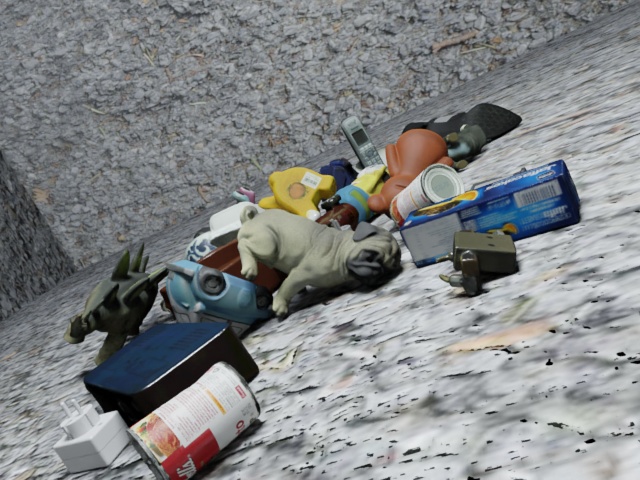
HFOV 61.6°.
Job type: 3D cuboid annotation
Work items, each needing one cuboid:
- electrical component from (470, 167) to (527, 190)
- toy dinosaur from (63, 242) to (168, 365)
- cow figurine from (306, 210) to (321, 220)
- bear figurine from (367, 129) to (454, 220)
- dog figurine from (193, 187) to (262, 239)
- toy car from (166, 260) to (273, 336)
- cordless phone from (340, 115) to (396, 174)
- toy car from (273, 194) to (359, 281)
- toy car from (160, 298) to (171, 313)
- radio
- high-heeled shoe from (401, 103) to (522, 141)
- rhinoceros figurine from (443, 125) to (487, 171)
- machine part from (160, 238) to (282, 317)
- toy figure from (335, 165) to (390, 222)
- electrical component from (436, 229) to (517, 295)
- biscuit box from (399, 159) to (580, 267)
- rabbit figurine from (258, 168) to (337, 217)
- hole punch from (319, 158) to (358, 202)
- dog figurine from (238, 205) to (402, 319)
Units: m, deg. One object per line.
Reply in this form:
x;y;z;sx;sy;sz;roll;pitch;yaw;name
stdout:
0.220;-0.048;0.713;0.119;0.047;0.075;-17;16;34;electrical component
-0.347;0.109;0.922;0.198;0.105;0.471;-58;9;7;toy dinosaur
-0.065;0.010;1.027;0.167;0.068;0.098;-21;20;30;cow figurine
0.157;-0.090;0.915;0.120;0.131;0.196;11;60;15;bear figurine
-0.191;-0.007;1.276;0.219;0.191;0.108;-59;8;17;dog figurine
-0.150;0.093;0.760;0.109;0.161;0.103;10;77;56;toy car
0.128;-0.205;1.202;0.146;0.184;0.089;-34;10;-25;cordless phone
-0.002;-0.003;0.883;0.053;0.089;0.202;-18;14;48;toy car
-0.227;0.084;1.077;0.202;0.056;0.074;-34;21;-21;toy car
-0.192;0.165;0.658;0.131;0.073;0.230;-38;15;-36;radio
0.311;-0.243;1.210;0.249;0.086;0.145;-1;-6;-2;high-heeled shoe
0.251;-0.167;1.077;0.190;0.073;0.112;-30;2;-5;rhinoceros figurine
-0.159;0.067;0.940;0.202;0.087;0.201;-15;18;49;machine part
0.080;-0.073;1.023;0.082;0.089;0.180;5;42;46;toy figure
0.167;0.019;0.576;0.078;0.045;0.102;4;21;5;electrical component
0.201;-0.029;0.647;0.203;0.059;0.063;-19;15;31;biscuit box
-0.050;-0.076;1.159;0.163;0.122;0.173;16;-14;13;rabbit figurine
0.041;-0.116;1.203;0.092;0.115;0.142;-38;14;-8;hole punch
-0.003;-0.002;0.726;0.191;0.172;0.121;-29;21;28;dog figurine
